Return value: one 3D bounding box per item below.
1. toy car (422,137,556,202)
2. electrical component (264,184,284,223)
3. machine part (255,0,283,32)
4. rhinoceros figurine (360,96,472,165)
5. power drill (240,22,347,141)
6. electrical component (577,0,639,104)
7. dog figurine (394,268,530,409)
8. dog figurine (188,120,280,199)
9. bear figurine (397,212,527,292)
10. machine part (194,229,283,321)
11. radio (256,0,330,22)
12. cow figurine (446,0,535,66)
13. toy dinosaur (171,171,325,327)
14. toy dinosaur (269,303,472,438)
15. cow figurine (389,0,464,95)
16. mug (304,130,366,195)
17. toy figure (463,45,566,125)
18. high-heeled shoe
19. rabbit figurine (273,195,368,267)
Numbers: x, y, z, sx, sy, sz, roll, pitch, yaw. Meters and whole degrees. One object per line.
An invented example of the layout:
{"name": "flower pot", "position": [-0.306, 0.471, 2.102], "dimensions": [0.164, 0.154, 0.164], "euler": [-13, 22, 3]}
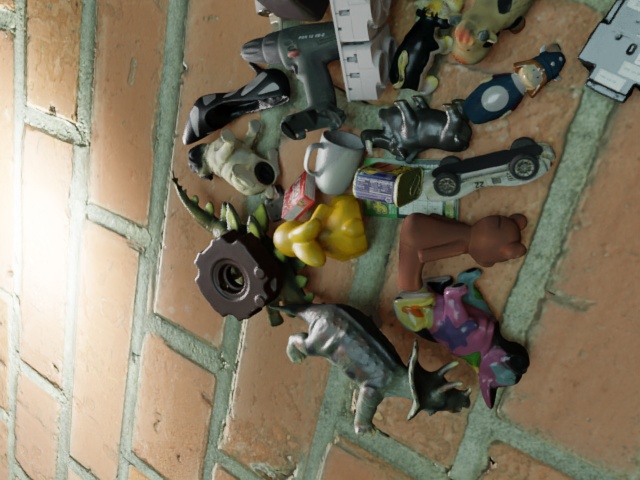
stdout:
{"name": "toy car", "position": [0.260, -0.108, 0.840], "dimensions": [0.202, 0.073, 0.056], "euler": [-11, 120, 26]}
{"name": "electrical component", "position": [-0.083, -0.064, 1.107], "dimensions": [0.063, 0.021, 0.094], "euler": [-25, 88, 34]}
{"name": "machine part", "position": [-0.086, -0.500, 0.975], "dimensions": [0.079, 0.079, 0.243], "euler": [1, 101, 32]}
{"name": "rhinoceros figurine", "position": [0.160, -0.184, 0.903], "dimensions": [0.191, 0.073, 0.112], "euler": [5, 114, 29]}
{"name": "power drill", "position": [-0.034, -0.284, 0.950], "dimensions": [0.232, 0.086, 0.207], "euler": [-9, 66, 17]}
{"name": "electrical component", "position": [0.423, -0.257, 0.725], "dimensions": [0.115, 0.058, 0.134], "euler": [38, 119, 22]}
{"name": "dog figurine", "position": [0.242, 0.171, 0.912], "dimensions": [0.192, 0.108, 0.219], "euler": [-19, 94, 33]}
{"name": "dog figurine", "position": [-0.185, -0.143, 1.121], "dimensions": [0.191, 0.121, 0.172], "euler": [-21, 86, 48]}
{"name": "bear figurine", "position": [0.231, 0.013, 0.878], "dimensions": [0.196, 0.120, 0.131], "euler": [5, 132, 13]}
{"name": "machine part", "position": [-0.163, 0.070, 1.044], "dimensions": [0.180, 0.056, 0.179], "euler": [8, 109, 25]}
{"name": "radio", "position": [-0.019, -0.482, 0.885], "dimensions": [0.131, 0.073, 0.229], "euler": [23, 90, 42]}
{"name": "cow figurine", "position": [0.259, -0.340, 0.767], "dimensions": [0.086, 0.127, 0.194], "euler": [43, 117, 20]}
{"name": "toy dinosaur", "position": [-0.148, 0.023, 1.115], "dimensions": [0.472, 0.105, 0.198], "euler": [31, 117, 15]}
{"name": "toy dinosaur", "position": [0.061, 0.185, 0.923], "dimensions": [0.405, 0.131, 0.192], "euler": [37, 122, 22]}
{"name": "cow figurine", "position": [0.163, -0.317, 0.850], "dimensions": [0.068, 0.098, 0.167], "euler": [33, 117, 29]}
{"name": "mug", "position": [0.022, -0.135, 0.978], "dimensions": [0.081, 0.109, 0.107], "euler": [47, 134, 42]}
{"name": "toy figure", "position": [0.295, -0.231, 0.814], "dimensions": [0.154, 0.058, 0.064], "euler": [-30, 124, 32]}
{"name": "high-heeled shoe", "position": [-0.164, -0.247, 1.064], "dimensions": [0.248, 0.086, 0.145], "euler": [-46, 59, 15]}
{"name": "rabbit figurine", "position": [-0.002, -0.003, 0.968], "dimensions": [0.173, 0.162, 0.121], "euler": [-7, 105, 8]}
